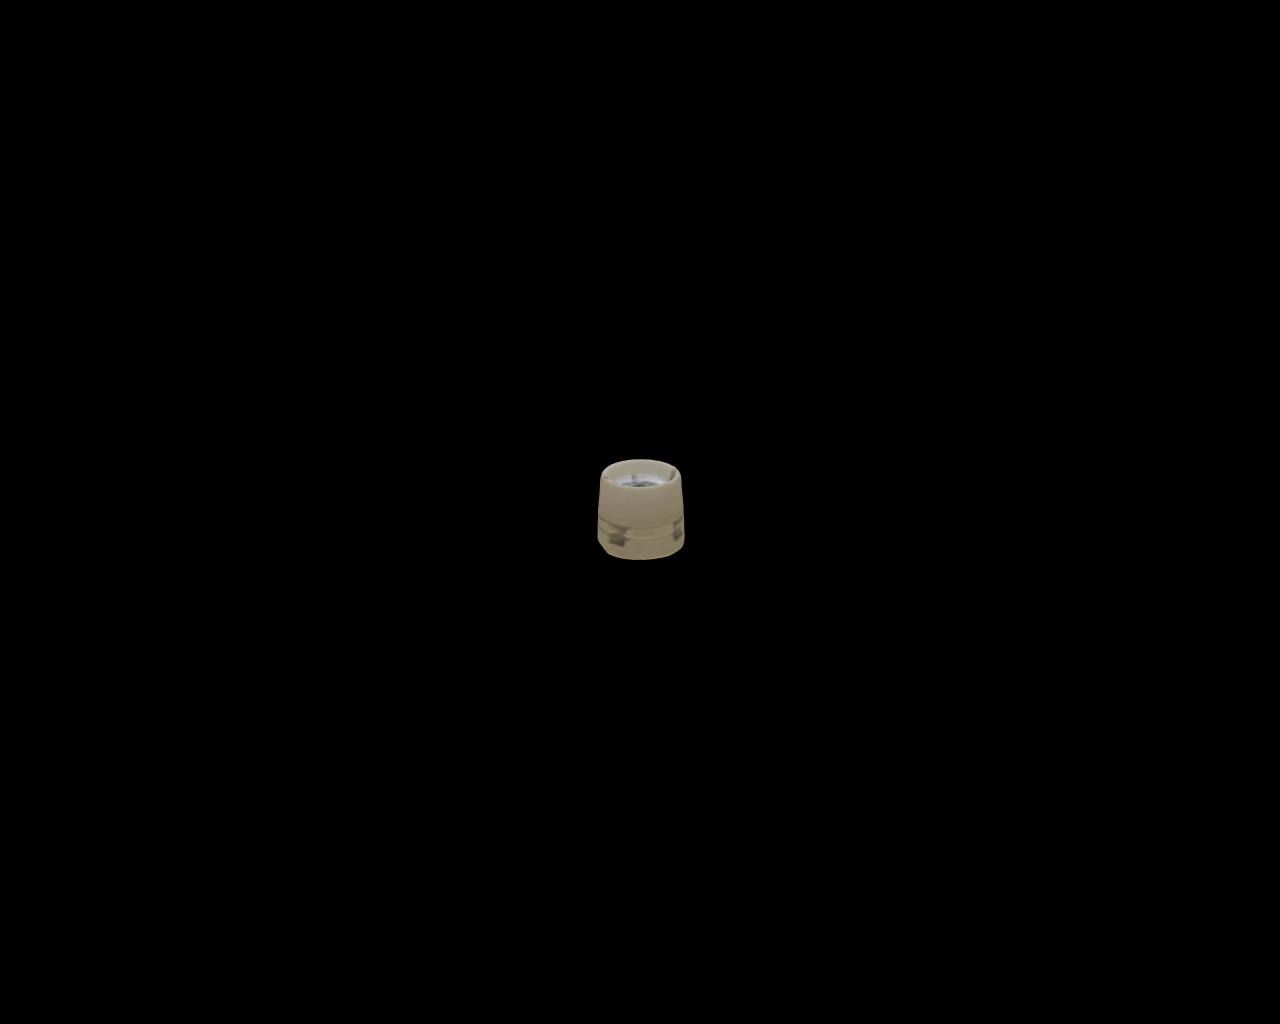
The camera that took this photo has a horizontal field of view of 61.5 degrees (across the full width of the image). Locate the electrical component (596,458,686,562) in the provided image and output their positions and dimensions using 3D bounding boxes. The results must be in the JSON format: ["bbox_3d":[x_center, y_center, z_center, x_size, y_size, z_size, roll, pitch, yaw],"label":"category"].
[{"bbox_3d":[0.001,-0.003,0.650,0.055,0.047,0.055,0,24,0],"label":"electrical component"}]
